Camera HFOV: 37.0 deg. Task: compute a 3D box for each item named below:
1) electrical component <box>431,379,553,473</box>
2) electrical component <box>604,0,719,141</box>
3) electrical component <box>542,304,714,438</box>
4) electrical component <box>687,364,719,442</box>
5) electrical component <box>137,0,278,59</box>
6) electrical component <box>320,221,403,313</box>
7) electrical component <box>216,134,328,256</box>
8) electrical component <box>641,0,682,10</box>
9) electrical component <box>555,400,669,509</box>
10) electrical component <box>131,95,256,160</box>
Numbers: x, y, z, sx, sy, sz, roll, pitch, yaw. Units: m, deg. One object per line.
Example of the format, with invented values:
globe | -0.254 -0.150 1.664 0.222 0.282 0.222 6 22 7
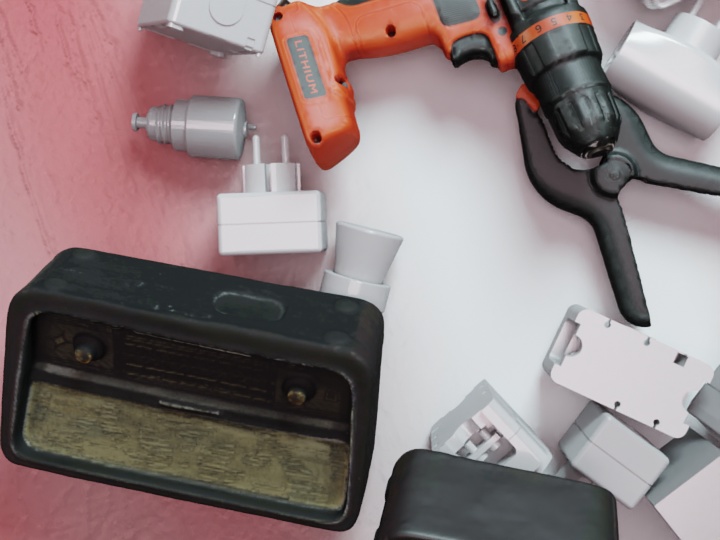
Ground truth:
electrical component | 0.081 0.110 0.671 0.050 0.089 0.055 -43 90 4
electrical component | 0.204 -0.135 0.677 0.077 0.044 0.079 31 94 1
electrical component | 0.167 0.062 0.681 0.089 0.056 0.050 25 93 2
electrical component | 0.251 0.095 0.663 0.062 0.096 0.061 34 95 -28
electrical component | -0.096 -0.171 0.671 0.062 0.096 0.061 14 93 -27
electrical component | 0.000 0.000 0.693 0.045 0.045 0.055 14 94 2
electrical component | -0.056 -0.049 0.693 0.066 0.047 0.076 -2 92 3
electrical component | 0.204 -0.229 0.641 0.109 0.056 0.108 -24 134 4
electrical component | 0.147 0.130 0.680 0.047 0.066 0.076 37 94 1
electrical component | -0.108 -0.093 0.698 0.078 0.040 0.040 4 93 3
